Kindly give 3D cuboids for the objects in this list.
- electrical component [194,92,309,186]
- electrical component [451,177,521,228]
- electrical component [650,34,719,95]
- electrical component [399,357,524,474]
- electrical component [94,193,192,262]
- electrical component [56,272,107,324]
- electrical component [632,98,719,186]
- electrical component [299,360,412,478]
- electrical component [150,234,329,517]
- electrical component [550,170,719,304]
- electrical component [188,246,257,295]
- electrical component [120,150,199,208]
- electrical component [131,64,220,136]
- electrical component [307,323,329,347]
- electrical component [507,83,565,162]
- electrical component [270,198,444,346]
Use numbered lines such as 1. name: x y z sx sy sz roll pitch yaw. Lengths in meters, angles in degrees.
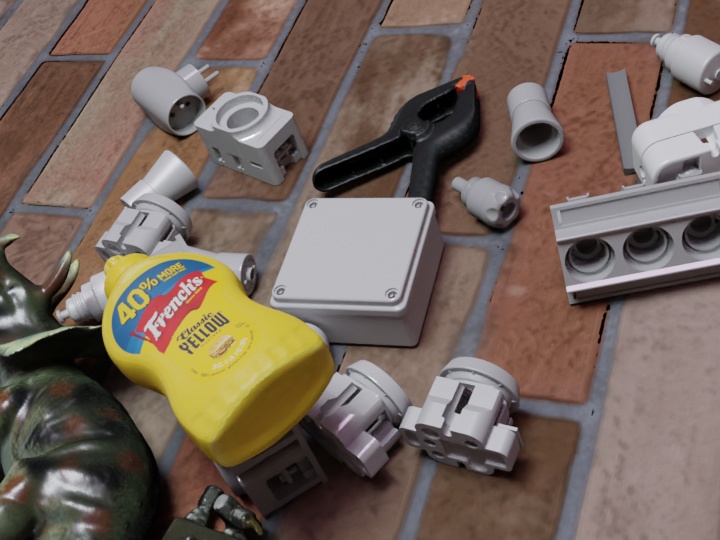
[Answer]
1. electrical component: -0.101 -0.124 0.983 0.089 0.055 0.050 23 61 35
2. electrical component: 0.098 -0.059 0.866 0.035 0.035 0.061 -40 46 -17
3. electrical component: 0.276 -0.178 0.902 0.040 0.040 0.078 -35 47 -12
4. electrical component: 0.074 0.096 0.720 0.078 0.058 0.057 10 57 28
5. electrical component: -0.181 -0.029 0.927 0.078 0.058 0.057 11 57 28
6. electrical component: -0.217 0.024 0.905 0.078 0.040 0.040 -25 46 -2
7. electrical component: 0.259 -0.091 0.819 0.095 0.053 0.059 -16 46 3
8. electrical component: -0.001 0.100 0.744 0.057 0.058 0.078 -44 43 -19
9. electrical component: -0.103 0.075 0.771 0.060 0.105 0.186 -31 46 -8
10. electrical component: 0.204 -0.028 0.776 0.121 0.078 0.063 -11 26 11
11. electrical component: -0.119 0.003 0.887 0.065 0.044 0.044 3 51 17
12. electrical component: -0.185 -0.072 0.979 0.065 0.044 0.044 -45 50 -14
13. electrical component: -0.176 -0.178 1.068 0.079 0.043 0.077 -38 48 -15
14. electrical component: -0.045 0.065 0.792 0.040 0.040 0.046 -14 15 8
15. electrical component: 0.145 -0.128 0.906 0.044 0.044 0.065 -13 42 9
16. electrical component: 0.000 0.000 0.834 0.109 0.056 0.108 1 50 21
